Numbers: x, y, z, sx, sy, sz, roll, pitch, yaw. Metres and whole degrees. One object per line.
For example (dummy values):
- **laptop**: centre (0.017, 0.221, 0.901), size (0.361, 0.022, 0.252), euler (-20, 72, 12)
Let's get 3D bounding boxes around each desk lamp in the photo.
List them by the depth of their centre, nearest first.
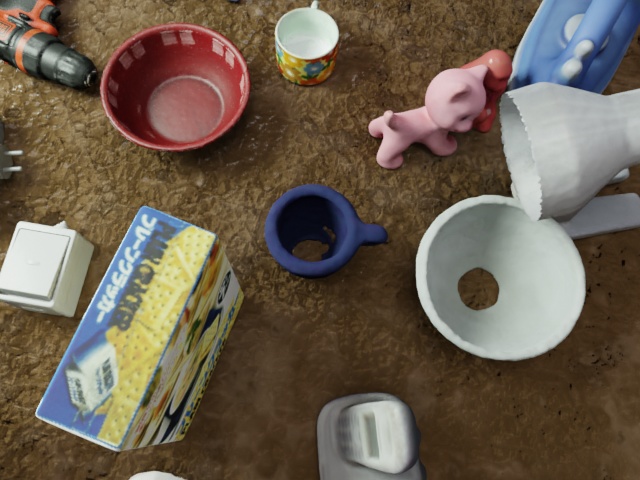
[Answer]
- **desk lamp**: centre (0.259, -0.077, 0.555), size (0.203, 0.213, 0.118), euler (-10, 73, -6)

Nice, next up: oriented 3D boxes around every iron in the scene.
- **iron**: centre (0.294, -0.224, 0.640), size (0.118, 0.141, 0.258), euler (29, 74, 6)

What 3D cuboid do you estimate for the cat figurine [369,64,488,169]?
- **cat figurine**: centre (0.122, -0.139, 0.618), size (0.128, 0.118, 0.067), euler (-17, 74, -7)

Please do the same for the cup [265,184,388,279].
- **cup**: centre (0.005, 0.002, 0.581), size (0.117, 0.095, 0.092), euler (2, 73, -2)

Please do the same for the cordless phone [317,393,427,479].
- **cordless phone**: centre (0.049, 0.200, 0.474), size (0.094, 0.185, 0.147), euler (-8, 73, -5)

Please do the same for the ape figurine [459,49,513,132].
- **ape figurine**: centre (0.187, -0.177, 0.646), size (0.078, 0.092, 0.076), euler (-36, 77, -12)

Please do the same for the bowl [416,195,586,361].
- **bowl**: centre (0.175, 0.043, 0.586), size (0.167, 0.075, 0.167), euler (1, 73, -2)

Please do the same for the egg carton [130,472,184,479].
- **egg carton**: centre (-0.116, 0.274, 0.504), size (0.150, 0.069, 0.107), euler (18, 73, 3)
